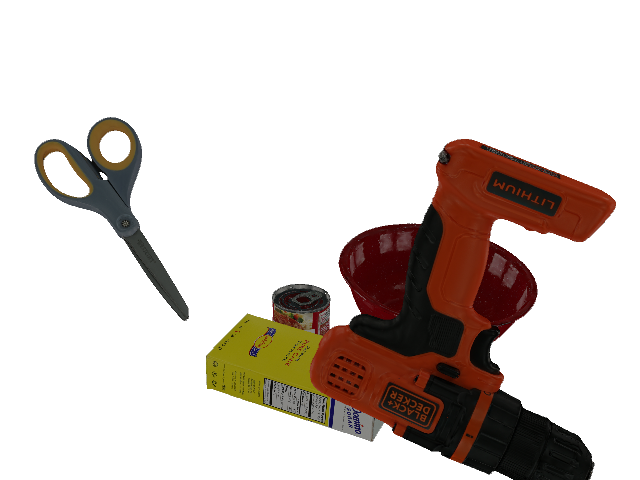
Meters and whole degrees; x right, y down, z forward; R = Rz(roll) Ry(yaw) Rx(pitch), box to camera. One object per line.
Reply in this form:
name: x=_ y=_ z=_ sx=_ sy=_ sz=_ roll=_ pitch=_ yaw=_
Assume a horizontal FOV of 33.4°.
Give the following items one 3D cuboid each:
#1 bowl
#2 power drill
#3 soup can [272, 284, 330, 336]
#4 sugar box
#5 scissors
bowl: x=0.092 y=0.048 z=0.872 sx=0.162 sy=0.055 sz=0.162 roll=5 pitch=29 yaw=-3
power drill: x=0.105 y=0.046 z=0.646 sx=0.184 sy=0.188 sz=0.057 roll=23 pitch=11 yaw=5
soup can: x=-0.023 y=0.111 z=1.255 sx=0.068 sy=0.102 sz=0.068 roll=1 pitch=25 yaw=-1
sugar box: x=-0.014 y=0.129 z=1.035 sx=0.176 sy=0.048 sz=0.093 roll=12 pitch=29 yaw=19
scissors: x=-0.148 y=-0.029 z=0.865 sx=0.202 sy=0.096 sz=0.016 roll=38 pitch=-19 yaw=18
